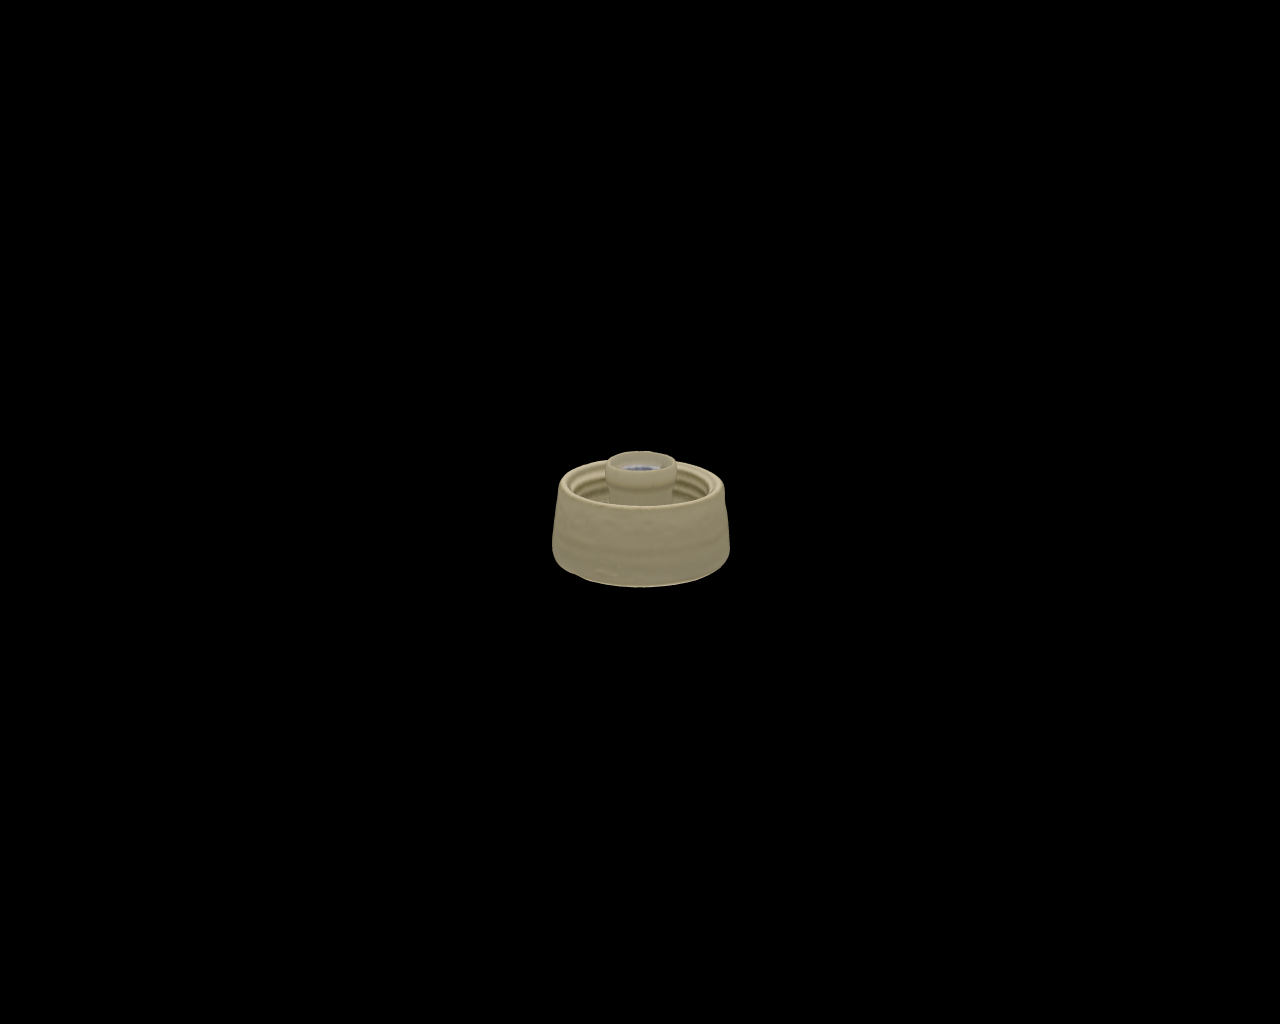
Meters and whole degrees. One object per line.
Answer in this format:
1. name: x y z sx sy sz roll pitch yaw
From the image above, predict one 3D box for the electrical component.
1. electrical component: 0.001 -0.003 0.650 0.108 0.060 0.108 0 20 0
